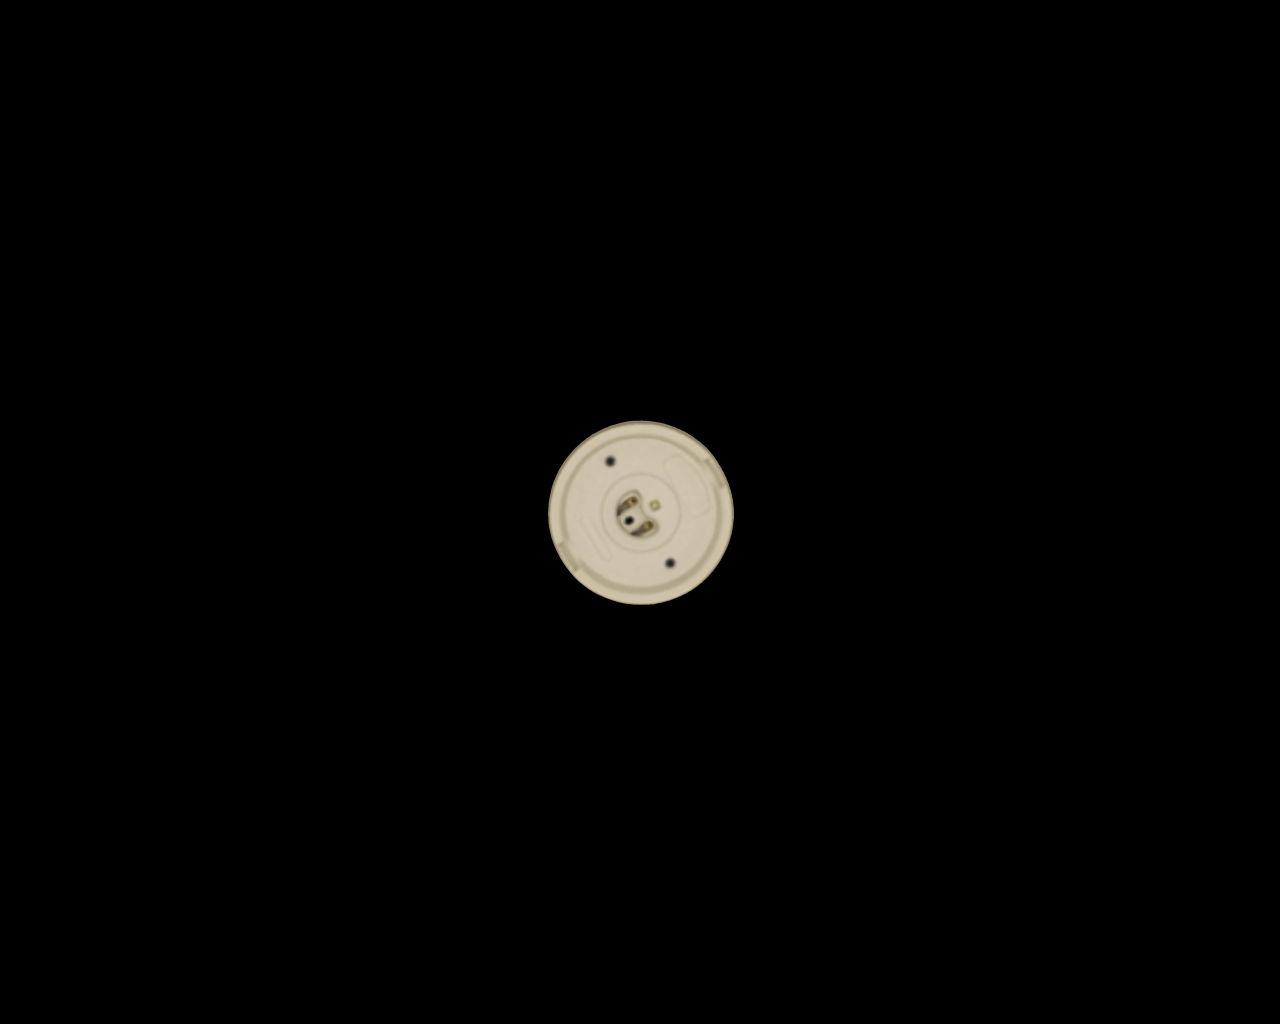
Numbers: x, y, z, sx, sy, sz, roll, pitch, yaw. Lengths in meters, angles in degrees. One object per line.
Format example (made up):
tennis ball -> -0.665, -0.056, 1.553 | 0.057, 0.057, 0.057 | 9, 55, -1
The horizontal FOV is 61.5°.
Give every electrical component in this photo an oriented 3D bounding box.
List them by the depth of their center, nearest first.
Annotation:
electrical component -> 0.001, -0.003, 0.650 | 0.108, 0.108, 0.060 | 0, 9, 0
